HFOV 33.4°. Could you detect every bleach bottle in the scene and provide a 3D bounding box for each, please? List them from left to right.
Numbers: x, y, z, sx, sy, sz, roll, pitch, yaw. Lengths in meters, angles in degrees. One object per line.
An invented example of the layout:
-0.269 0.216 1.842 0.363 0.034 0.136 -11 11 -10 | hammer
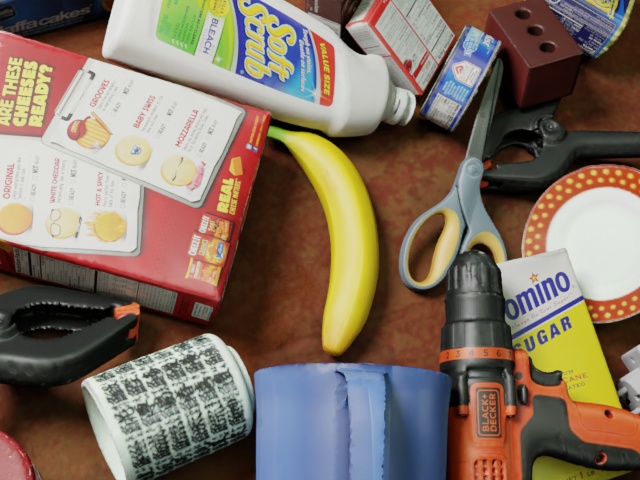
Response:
-0.037 -0.149 0.844 0.250 0.068 0.102 16 79 -21 | bleach bottle

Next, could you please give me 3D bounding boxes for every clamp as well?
-0.230 0.063 0.729 0.209 0.036 0.165 -11 38 -31 | clamp
0.192 -0.097 0.916 0.171 0.039 0.120 -20 58 -18 | clamp

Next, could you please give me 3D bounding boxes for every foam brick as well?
0.179 -0.160 0.906 0.053 0.051 0.078 -18 55 -12 | foam brick

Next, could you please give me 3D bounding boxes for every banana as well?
0.011 -0.008 0.838 0.069 0.037 0.198 -16 70 -2 | banana

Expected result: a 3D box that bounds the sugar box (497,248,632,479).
0.169 0.101 0.811 0.093 0.048 0.176 -14 79 -17 | sugar box

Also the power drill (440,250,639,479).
0.177 0.100 0.758 0.187 0.057 0.184 2 77 -5 | power drill

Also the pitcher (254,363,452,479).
0.019 0.199 0.680 0.149 0.145 0.243 19 67 -47 | pitcher

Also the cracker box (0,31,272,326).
-0.159 -0.044 0.791 0.213 0.072 0.164 16 64 -5 | cracker box

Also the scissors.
0.134 -0.039 0.862 0.096 0.016 0.201 32 80 -8 | scissors

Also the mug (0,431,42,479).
-0.210 0.167 0.682 0.117 0.082 0.093 10 65 -9 | mug

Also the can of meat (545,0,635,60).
0.235 -0.220 0.961 0.084 0.058 0.102 30 51 -2 | can of meat

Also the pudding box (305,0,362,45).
0.022 -0.222 0.886 0.039 0.113 0.090 24 64 9 | pudding box

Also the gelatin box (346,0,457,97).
0.069 -0.175 0.902 0.089 0.030 0.073 47 59 -32 | gelatin box

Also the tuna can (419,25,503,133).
0.116 -0.134 0.887 0.034 0.086 0.086 28 64 1 | tuna can
